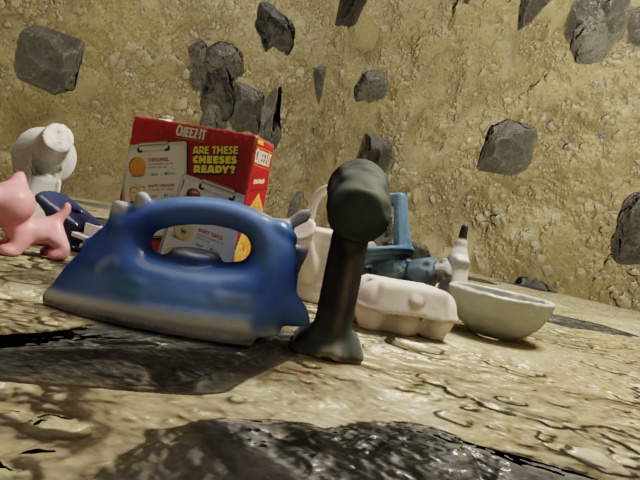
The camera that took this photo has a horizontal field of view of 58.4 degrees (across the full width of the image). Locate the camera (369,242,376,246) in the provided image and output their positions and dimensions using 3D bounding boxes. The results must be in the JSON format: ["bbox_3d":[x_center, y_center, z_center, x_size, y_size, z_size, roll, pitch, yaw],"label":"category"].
[{"bbox_3d":[0.077,0.045,1.407,0.142,0.101,0.137,13,3,34],"label":"camera"}]

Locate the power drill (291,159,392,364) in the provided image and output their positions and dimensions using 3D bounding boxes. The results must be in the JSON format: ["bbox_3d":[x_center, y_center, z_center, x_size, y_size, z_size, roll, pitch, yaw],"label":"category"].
[{"bbox_3d":[0.027,0.013,0.605,0.075,0.208,0.229,11,2,-1],"label":"power drill"}]

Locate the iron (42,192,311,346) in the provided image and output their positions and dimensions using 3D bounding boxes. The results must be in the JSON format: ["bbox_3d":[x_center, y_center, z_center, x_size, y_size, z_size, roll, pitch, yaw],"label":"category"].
[{"bbox_3d":[-0.133,0.017,0.578,0.258,0.141,0.118,11,2,-11],"label":"iron"}]

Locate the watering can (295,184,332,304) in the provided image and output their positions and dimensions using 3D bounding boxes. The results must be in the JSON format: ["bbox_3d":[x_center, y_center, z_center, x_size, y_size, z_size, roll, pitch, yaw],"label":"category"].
[{"bbox_3d":[0.011,0.004,0.935,0.101,0.194,0.173,11,2,5],"label":"watering can"}]

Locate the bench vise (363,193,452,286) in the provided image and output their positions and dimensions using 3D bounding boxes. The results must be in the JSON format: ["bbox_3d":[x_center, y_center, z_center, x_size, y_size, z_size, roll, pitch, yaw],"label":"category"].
[{"bbox_3d":[0.156,0.013,1.077,0.206,0.220,0.122,12,3,20],"label":"bench vise"}]

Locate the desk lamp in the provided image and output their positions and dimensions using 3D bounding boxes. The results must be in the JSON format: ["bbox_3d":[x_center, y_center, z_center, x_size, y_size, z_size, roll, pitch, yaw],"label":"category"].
[{"bbox_3d":[-0.535,-0.120,1.119,0.118,0.213,0.202,9,3,-34],"label":"desk lamp"}]

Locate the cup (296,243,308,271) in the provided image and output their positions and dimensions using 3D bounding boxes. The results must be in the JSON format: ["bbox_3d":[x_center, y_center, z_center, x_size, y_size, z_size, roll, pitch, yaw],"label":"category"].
[{"bbox_3d":[-0.066,0.046,0.781,0.092,0.095,0.117,11,2,-13],"label":"cup"}]

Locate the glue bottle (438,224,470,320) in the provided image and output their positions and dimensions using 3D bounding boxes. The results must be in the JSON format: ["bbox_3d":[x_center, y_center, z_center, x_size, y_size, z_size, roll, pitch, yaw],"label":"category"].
[{"bbox_3d":[0.248,0.056,1.047,0.037,0.173,0.078,11,2,-8],"label":"glue bottle"}]

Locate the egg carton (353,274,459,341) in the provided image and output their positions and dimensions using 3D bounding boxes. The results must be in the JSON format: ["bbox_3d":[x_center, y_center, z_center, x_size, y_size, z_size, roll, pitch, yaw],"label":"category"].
[{"bbox_3d":[0.111,0.093,0.799,0.150,0.069,0.107,10,2,-15],"label":"egg carton"}]

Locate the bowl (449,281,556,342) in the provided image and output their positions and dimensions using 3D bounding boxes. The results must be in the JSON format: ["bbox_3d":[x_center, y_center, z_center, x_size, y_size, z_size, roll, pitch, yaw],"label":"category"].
[{"bbox_3d":[0.284,0.119,0.918,0.167,0.075,0.167,11,2,0],"label":"bowl"}]

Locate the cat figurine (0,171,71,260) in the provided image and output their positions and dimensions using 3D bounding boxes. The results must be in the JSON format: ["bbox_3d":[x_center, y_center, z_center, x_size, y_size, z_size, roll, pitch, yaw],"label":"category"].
[{"bbox_3d":[-0.419,-0.037,0.817,0.128,0.118,0.067,9,3,-44],"label":"cat figurine"}]

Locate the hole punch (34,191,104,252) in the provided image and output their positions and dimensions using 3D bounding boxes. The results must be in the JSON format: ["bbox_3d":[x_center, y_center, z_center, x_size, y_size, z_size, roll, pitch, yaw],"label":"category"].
[{"bbox_3d":[-0.432,-0.033,0.991,0.101,0.091,0.109,11,2,4],"label":"hole punch"}]
